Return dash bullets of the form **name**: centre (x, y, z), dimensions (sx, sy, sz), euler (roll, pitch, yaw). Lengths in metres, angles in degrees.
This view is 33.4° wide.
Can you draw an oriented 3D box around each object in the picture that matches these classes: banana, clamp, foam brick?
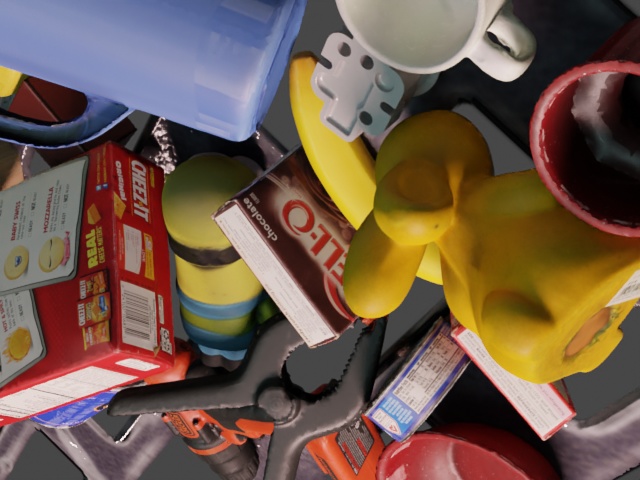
- **banana**: centre (0.041, -0.033, 0.685), dimensions (0.198, 0.037, 0.070), euler (44, 117, 1)
- **clamp**: centre (-0.026, 0.123, 0.757), dimensions (0.210, 0.036, 0.164), euler (-36, 92, 9)
- **foam brick**: centre (-0.192, -0.091, 0.820), dimensions (0.078, 0.051, 0.053), euler (50, 140, -2)

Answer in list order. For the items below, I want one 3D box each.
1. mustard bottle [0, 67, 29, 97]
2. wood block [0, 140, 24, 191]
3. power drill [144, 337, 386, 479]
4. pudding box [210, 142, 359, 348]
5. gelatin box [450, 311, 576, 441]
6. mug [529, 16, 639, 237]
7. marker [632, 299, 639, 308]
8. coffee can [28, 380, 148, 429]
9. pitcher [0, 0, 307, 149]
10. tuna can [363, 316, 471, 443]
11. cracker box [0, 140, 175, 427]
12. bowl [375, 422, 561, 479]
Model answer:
- **mustard bottle**: centre (-0.211, -0.188, 0.755), dimensions (0.096, 0.058, 0.192), euler (57, 138, 3)
- **wood block**: centre (-0.357, -0.022, 0.884), dimensions (0.091, 0.205, 0.090), euler (38, 140, 32)
- **power drill**: centre (-0.042, 0.159, 0.874), dimensions (0.188, 0.057, 0.184), euler (6, 141, 32)
- **pudding box**: centre (-0.005, 0.001, 0.705), dimensions (0.113, 0.089, 0.039), euler (52, 139, -5)
- **gelatin box**: centre (0.119, 0.075, 0.672), dimensions (0.030, 0.073, 0.089), euler (-41, 92, 10)
- **mug**: centre (0.172, -0.057, 0.519), dimensions (0.117, 0.081, 0.093), euler (25, 134, 23)
- **marker**: centre (0.162, 0.034, 0.645), dimensions (0.121, 0.020, 0.020), euler (-8, 116, 43)
- **coffee can**: centre (-0.208, 0.101, 0.945), dimensions (0.103, 0.102, 0.141), euler (51, 139, -5)
- **pitcher**: centre (-0.140, -0.138, 0.636), dimensions (0.243, 0.145, 0.149), euler (21, 146, -1)
- **tuna can**: centre (0.068, 0.095, 0.722), dimensions (0.034, 0.086, 0.086), euler (39, 138, 6)
- **cracker box**: centre (-0.211, 0.042, 0.797), dimensions (0.214, 0.164, 0.072), euler (-21, 153, 27)
- **bowl**: centre (0.122, 0.187, 0.771), dimensions (0.162, 0.055, 0.162), euler (22, 133, 26)
